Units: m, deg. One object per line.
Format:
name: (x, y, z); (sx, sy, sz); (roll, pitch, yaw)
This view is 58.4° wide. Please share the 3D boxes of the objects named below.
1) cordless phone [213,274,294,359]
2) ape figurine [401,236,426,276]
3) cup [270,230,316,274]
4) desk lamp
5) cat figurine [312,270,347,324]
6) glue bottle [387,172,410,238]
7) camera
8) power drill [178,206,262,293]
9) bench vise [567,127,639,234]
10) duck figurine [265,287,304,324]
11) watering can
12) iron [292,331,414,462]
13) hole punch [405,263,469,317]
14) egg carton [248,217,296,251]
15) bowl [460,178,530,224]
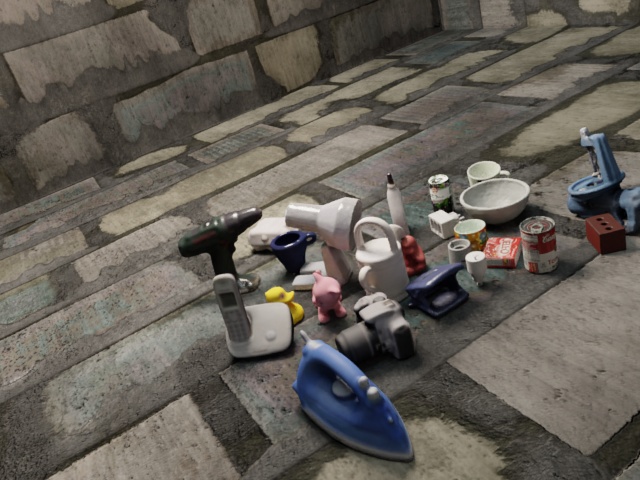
cordless phone: (-0.139, 0.148, 1.179); (0.147, 0.185, 0.094); (-12, 27, 10)
ape figurine: (0.204, 0.033, 1.304); (0.077, 0.092, 0.076); (13, 39, 45)
cup: (-0.058, 0.032, 1.455); (0.118, 0.095, 0.091); (-17, 27, -1)
desk lamp: (0.012, 0.005, 1.333); (0.202, 0.214, 0.118); (-5, 29, 22)
cat figurine: (0.012, 0.111, 1.237); (0.067, 0.118, 0.127); (-18, 27, -3)
glue bottle: (0.193, -0.093, 1.461); (0.037, 0.173, 0.078); (-13, 27, 8)
camera: (0.092, 0.170, 1.097); (0.137, 0.101, 0.142); (-23, 27, -11)
power drill: (-0.225, 0.031, 1.427); (0.229, 0.209, 0.075); (-13, 27, 7)
bench vise: (0.633, -0.137, 1.236); (0.206, 0.220, 0.122); (10, 37, 42)
duck figurine: (-0.095, 0.146, 1.269); (0.104, 0.086, 0.077); (-15, 27, 4)
watering can: (0.130, 0.032, 1.235); (0.100, 0.194, 0.173); (-8, 28, 17)
iron: (0.050, 0.244, 0.936); (0.119, 0.142, 0.257); (-31, 30, -26)
hole punch: (0.234, 0.091, 1.177); (0.109, 0.091, 0.100); (-29, 29, -22)
egg carton: (-0.128, -0.015, 1.612); (0.149, 0.069, 0.107); (-1, 31, 29)
bowl: (0.435, -0.086, 1.416); (0.167, 0.075, 0.167); (-13, 27, 7)
